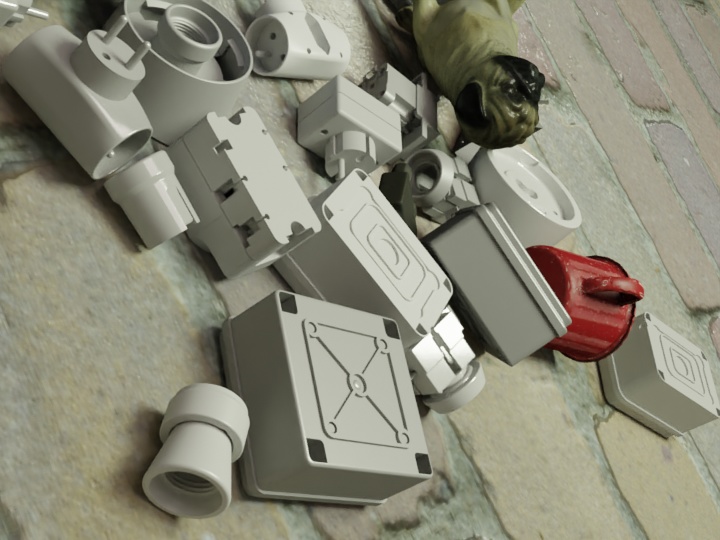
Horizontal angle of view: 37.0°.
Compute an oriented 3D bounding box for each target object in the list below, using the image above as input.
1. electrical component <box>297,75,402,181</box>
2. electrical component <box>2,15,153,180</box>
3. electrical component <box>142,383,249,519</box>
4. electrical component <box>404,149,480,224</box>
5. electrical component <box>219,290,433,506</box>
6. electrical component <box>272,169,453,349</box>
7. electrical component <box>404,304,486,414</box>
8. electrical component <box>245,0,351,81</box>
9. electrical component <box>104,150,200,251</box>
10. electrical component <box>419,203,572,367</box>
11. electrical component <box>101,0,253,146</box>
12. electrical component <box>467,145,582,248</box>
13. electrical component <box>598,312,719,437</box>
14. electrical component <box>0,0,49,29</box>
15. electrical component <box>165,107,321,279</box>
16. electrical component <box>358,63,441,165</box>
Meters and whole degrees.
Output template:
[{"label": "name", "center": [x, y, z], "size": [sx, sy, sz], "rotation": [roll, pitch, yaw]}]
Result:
[{"label": "electrical component", "center": [-0.007, -0.091, 0.796], "size": [0.066, 0.047, 0.076], "rotation": [28, 45, -35]}, {"label": "electrical component", "center": [-0.145, -0.104, 0.590], "size": [0.077, 0.079, 0.044], "rotation": [49, 26, 3]}, {"label": "electrical component", "center": [-0.083, 0.092, 0.551], "size": [0.045, 0.045, 0.055], "rotation": [40, 37, -25]}, {"label": "electrical component", "center": [0.063, -0.070, 0.873], "size": [0.055, 0.048, 0.066], "rotation": [21, 47, -53]}, {"label": "electrical component", "center": [-0.020, 0.077, 0.633], "size": [0.109, 0.056, 0.108], "rotation": [17, 51, -45]}, {"label": "electrical component", "center": [0.000, 0.000, 0.722], "size": [0.113, 0.057, 0.078], "rotation": [51, 33, -10]}, {"label": "electrical component", "center": [0.055, 0.065, 0.745], "size": [0.066, 0.048, 0.055], "rotation": [-42, 104, -28]}, {"label": "electrical component", "center": [-0.054, -0.182, 0.813], "size": [0.077, 0.043, 0.079], "rotation": [-9, 70, -55]}, {"label": "electrical component", "center": [-0.118, -0.039, 0.618], "size": [0.046, 0.040, 0.040], "rotation": [60, 33, -7]}, {"label": "electrical component", "center": [0.095, 0.009, 0.797], "size": [0.108, 0.056, 0.109], "rotation": [56, -2, -3]}, {"label": "electrical component", "center": [-0.120, -0.133, 0.692], "size": [0.099, 0.064, 0.099], "rotation": [25, 39, -22]}, {"label": "electrical component", "center": [0.130, -0.056, 0.926], "size": [0.108, 0.060, 0.108], "rotation": [31, 29, -20]}, {"label": "electrical component", "center": [0.276, 0.099, 0.997], "size": [0.113, 0.057, 0.078], "rotation": [31, 42, -35]}, {"label": "electrical component", "center": [-0.206, -0.156, 0.591], "size": [0.077, 0.047, 0.065], "rotation": [6, 59, -51]}, {"label": "electrical component", "center": [-0.076, -0.046, 0.661], "size": [0.050, 0.056, 0.089], "rotation": [-24, 83, -57]}, {"label": "electrical component", "center": [0.029, -0.131, 0.883], "size": [0.064, 0.042, 0.081], "rotation": [32, 40, -29]}]
